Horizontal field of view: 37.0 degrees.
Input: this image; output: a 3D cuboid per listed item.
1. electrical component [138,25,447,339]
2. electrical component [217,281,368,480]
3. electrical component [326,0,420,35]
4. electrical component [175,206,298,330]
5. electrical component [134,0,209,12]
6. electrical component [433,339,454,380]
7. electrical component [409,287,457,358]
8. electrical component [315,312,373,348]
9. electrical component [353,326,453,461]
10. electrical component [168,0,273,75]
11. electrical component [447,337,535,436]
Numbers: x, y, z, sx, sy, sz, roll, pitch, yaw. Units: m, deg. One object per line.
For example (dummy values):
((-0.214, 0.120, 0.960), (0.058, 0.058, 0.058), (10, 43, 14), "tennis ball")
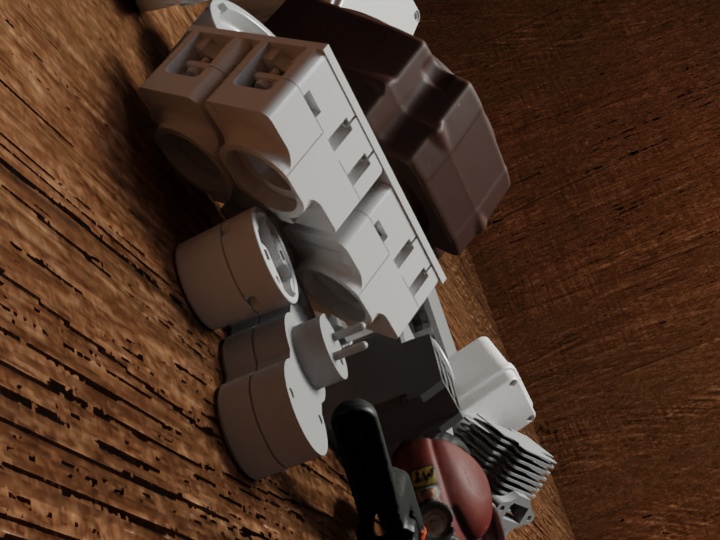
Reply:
((-0.037, -0.044, 0.619), (0.105, 0.060, 0.186), (17, -30, 39), "electrical component")
((-0.030, 0.047, 0.577), (0.138, 0.074, 0.052), (-96, 162, -61), "electrical component")
((-0.006, -0.217, 0.929), (0.108, 0.056, 0.108), (52, 51, -47), "electrical component")
((-0.065, 0.000, 0.568), (0.055, 0.047, 0.055), (-22, 90, -81), "electrical component")
((-0.106, -0.201, 0.669), (0.099, 0.099, 0.064), (-91, 163, -66), "electrical component")
((0.042, 0.091, 0.925), (0.044, 0.065, 0.044), (60, -10, 17), "electrical component")
((0.055, 0.070, 1.065), (0.089, 0.062, 0.150), (53, 17, -58), "electrical component")
((-0.025, -0.007, 0.776), (0.078, 0.063, 0.121), (-83, 149, -72), "electrical component")
((0.029, 0.100, 0.856), (0.078, 0.057, 0.113), (-95, 161, -62), "electrical component")
((-0.078, -0.115, 0.699), (0.108, 0.060, 0.108), (43, 20, -21), "electrical component")
((0.092, 0.125, 0.964), (0.057, 0.113, 0.078), (54, -3, 46), "electrical component")
